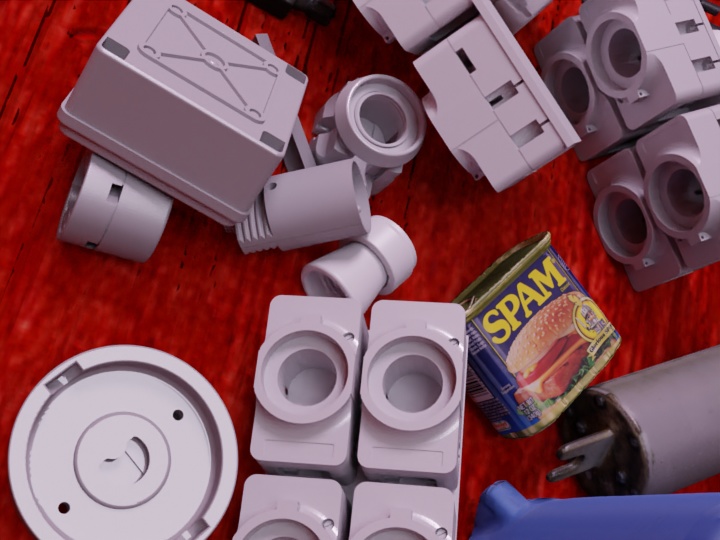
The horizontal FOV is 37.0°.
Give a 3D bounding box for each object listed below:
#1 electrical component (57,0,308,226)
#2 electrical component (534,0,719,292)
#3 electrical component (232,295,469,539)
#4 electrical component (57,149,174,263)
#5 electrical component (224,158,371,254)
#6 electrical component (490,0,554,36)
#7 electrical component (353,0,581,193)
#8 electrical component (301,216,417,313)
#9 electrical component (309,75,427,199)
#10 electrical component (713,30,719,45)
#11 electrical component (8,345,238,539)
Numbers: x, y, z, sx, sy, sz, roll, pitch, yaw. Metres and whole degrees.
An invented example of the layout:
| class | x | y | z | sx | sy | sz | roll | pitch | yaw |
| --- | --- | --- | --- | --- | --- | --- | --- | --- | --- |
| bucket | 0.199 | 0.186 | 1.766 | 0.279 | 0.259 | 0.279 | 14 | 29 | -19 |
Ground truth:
| class | x | y | z | sx | sy | sz | roll | pitch | yaw |
| --- | --- | --- | --- | --- | --- | --- | --- | --- | --- |
| electrical component | -0.091 | -0.092 | 0.581 | 0.109 | 0.056 | 0.108 | 30 | 30 | -13 |
| electrical component | 0.192 | -0.090 | 0.707 | 0.060 | 0.105 | 0.186 | -17 | 81 | -28 |
| electrical component | -0.003 | 0.109 | 0.550 | 0.105 | 0.060 | 0.186 | 3 | 67 | 8 |
| electrical component | -0.129 | -0.034 | 0.573 | 0.047 | 0.055 | 0.055 | 20 | 66 | -21 |
| electrical component | -0.038 | -0.034 | 0.609 | 0.081 | 0.043 | 0.043 | -11 | 76 | 10 |
| electrical component | 0.109 | -0.202 | 0.711 | 0.059 | 0.095 | 0.054 | 49 | 61 | -3 |
| electrical component | 0.056 | -0.139 | 0.654 | 0.060 | 0.105 | 0.186 | -33 | 89 | 15 |
| electrical component | 0.000 | 0.000 | 0.625 | 0.055 | 0.045 | 0.045 | -40 | 92 | -29 |
| electrical component | 0.005 | -0.082 | 0.647 | 0.058 | 0.057 | 0.078 | 18 | 67 | -18 |
| electrical component | 0.242 | -0.113 | 0.744 | 0.064 | 0.099 | 0.099 | -20 | 83 | -22 |
| electrical component | -0.121 | 0.096 | 0.531 | 0.108 | 0.060 | 0.108 | 8 | 71 | -22 |
